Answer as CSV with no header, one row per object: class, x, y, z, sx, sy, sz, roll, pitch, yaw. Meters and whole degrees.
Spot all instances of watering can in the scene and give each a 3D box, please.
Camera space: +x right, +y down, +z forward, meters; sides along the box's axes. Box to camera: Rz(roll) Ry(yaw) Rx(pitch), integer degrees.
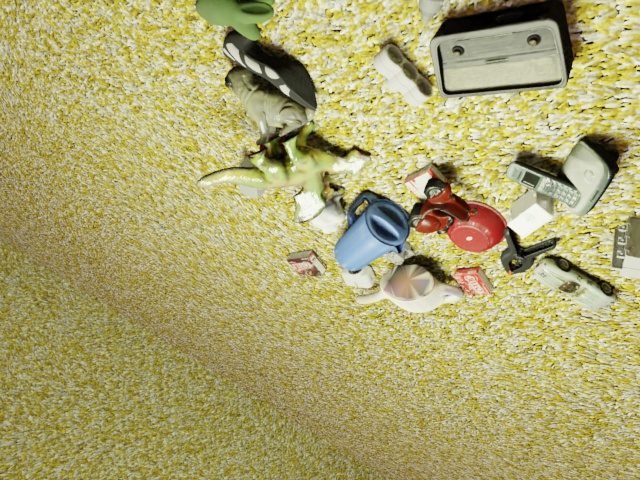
watering can,0.236,0.152,1.502,0.346,0.106,0.221,-5,155,25

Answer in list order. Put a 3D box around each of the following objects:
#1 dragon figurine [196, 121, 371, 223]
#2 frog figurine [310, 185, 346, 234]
dragon figurine,-0.072,-0.142,1.282,0.409,0.124,0.239,-25,114,5
frog figurine,0.004,-0.072,1.430,0.137,0.126,0.156,3,127,4
